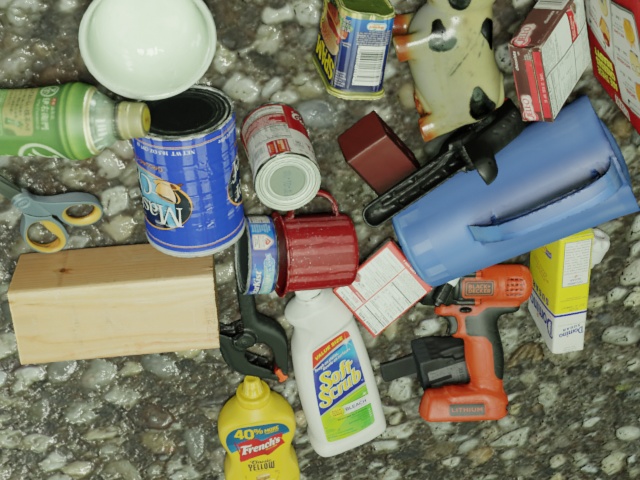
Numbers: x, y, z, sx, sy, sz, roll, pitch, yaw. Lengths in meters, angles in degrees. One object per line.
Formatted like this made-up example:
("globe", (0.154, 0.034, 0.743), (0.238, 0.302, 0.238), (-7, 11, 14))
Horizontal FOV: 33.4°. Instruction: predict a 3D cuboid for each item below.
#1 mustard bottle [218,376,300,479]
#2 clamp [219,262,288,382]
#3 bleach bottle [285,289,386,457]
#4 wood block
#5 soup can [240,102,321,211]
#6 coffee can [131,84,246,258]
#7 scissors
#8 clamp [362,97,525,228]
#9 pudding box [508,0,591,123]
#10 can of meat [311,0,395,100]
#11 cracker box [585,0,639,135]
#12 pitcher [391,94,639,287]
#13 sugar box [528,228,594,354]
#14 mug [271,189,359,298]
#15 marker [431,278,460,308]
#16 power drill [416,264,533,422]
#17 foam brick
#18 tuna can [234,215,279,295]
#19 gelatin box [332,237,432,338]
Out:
("mustard bottle", (-0.077, 0.240, 1.327), (0.096, 0.058, 0.192), (-7, 127, -5))
("clamp", (-0.086, 0.099, 1.233), (0.120, 0.039, 0.171), (-39, 124, 21))
("bleach bottle", (0.006, 0.144, 1.271), (0.102, 0.068, 0.251), (-21, 126, -5))
("wood block", (-0.212, 0.063, 1.126), (0.206, 0.091, 0.090), (-4, 117, -3))
("soup can", (-0.040, -0.084, 1.063), (0.068, 0.102, 0.068), (-6, 127, -8))
("coffee can", (-0.130, -0.068, 1.055), (0.102, 0.103, 0.140), (-8, 128, -7))
("scissors", (-0.273, -0.045, 1.048), (0.096, 0.016, 0.202), (-25, 154, -10))
("clamp", (0.152, -0.088, 1.054), (0.165, 0.209, 0.036), (-17, 110, 52))
("pudding box", (0.227, -0.184, 1.048), (0.039, 0.113, 0.090), (12, 138, 33))
("can of meat", (0.032, -0.191, 1.001), (0.057, 0.102, 0.084), (0, 124, -14))
("cracker box", (0.306, -0.215, 1.005), (0.072, 0.164, 0.213), (-18, 128, 3))
("pitcher", (0.200, -0.041, 1.118), (0.243, 0.145, 0.149), (-25, 151, 15))
("sugar box", (0.275, 0.038, 1.233), (0.048, 0.093, 0.176), (-8, 127, -6))
("mug", (-0.008, 0.001, 1.151), (0.081, 0.093, 0.117), (-4, 104, -16))
("marker", (0.159, 0.022, 1.202), (0.020, 0.020, 0.121), (36, 79, -32))
("power drill", (0.154, 0.117, 1.249), (0.184, 0.057, 0.188), (0, 103, -2))
("foam brick", (0.064, -0.086, 1.117), (0.051, 0.053, 0.078), (-36, 127, 15))
("tuna can", (-0.068, 0.016, 1.143), (0.033, 0.086, 0.086), (-1, 127, -14))
("gelatin box", (0.069, 0.053, 1.197), (0.089, 0.030, 0.073), (-41, 96, 9))
